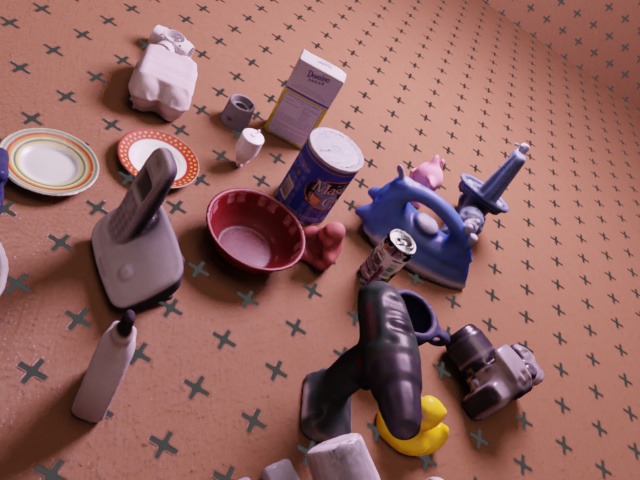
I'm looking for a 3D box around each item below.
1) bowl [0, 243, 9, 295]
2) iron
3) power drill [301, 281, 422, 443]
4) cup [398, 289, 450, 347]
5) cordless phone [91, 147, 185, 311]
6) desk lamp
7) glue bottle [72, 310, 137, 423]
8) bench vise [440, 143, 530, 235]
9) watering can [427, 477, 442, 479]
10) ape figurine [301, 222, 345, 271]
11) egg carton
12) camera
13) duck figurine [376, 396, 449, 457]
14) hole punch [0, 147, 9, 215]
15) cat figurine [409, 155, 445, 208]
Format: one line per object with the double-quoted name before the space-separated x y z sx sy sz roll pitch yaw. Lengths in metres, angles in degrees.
"bowl" -0.422 0.047 0.598 0.168 0.074 0.167 20 43 -19
"iron" 0.200 -0.024 1.051 0.258 0.141 0.119 35 41 -2
"power drill" 0.054 0.173 0.713 0.076 0.208 0.229 21 43 -18
"cup" 0.131 0.143 0.882 0.118 0.095 0.092 31 41 -6
"cordless phone" -0.214 -0.013 0.716 0.094 0.185 0.147 -7 57 -39
"desk lamp" 0.009 0.295 0.563 0.118 0.213 0.203 -10 59 -40
"glue bottle" -0.217 0.122 0.597 0.037 0.173 0.078 22 43 -16
"bench vise" 0.344 -0.083 1.148 0.122 0.219 0.207 25 42 -14
"watering can" 0.155 0.351 0.628 0.101 0.194 0.172 -10 59 -41
"ape figurine" 0.009 0.003 0.929 0.076 0.092 0.077 4 50 -32
"egg carton" -0.275 -0.281 1.012 0.107 0.069 0.150 18 44 -21
"camera" 0.280 0.198 0.931 0.144 0.100 0.136 -14 61 -42
"duck figurine" 0.142 0.250 0.796 0.105 0.086 0.077 24 42 -14
"hole punch" -0.442 -0.091 0.700 0.109 0.091 0.101 5 50 -32
"cat figurine" 0.223 -0.130 1.185 0.067 0.117 0.128 43 41 8
